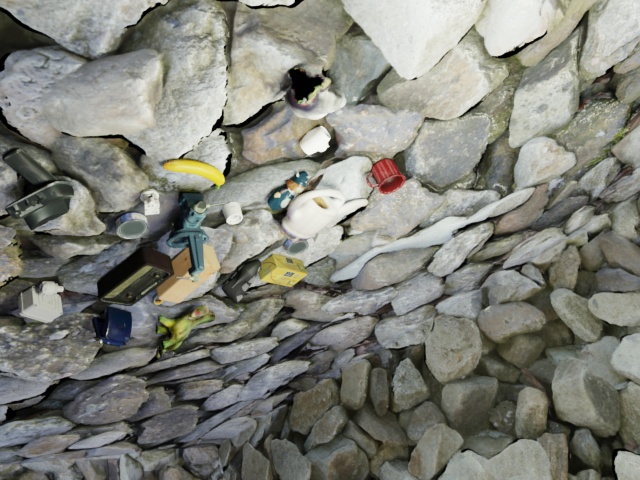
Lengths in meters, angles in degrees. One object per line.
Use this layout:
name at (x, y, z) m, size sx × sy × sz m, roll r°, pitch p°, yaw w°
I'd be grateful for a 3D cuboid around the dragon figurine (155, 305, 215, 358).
dragon figurine at (-0.526, 0.357, 2.042) m, size 0.244 × 0.124 × 0.402 m, roll -16°, pitch 159°, yaw -28°

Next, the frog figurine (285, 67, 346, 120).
frog figurine at (-0.006, -0.341, 1.268) m, size 0.137 × 0.124 × 0.158 m, roll 2°, pitch 168°, yaw 23°

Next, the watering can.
watering can at (0.005, -0.085, 1.693) m, size 0.221 × 0.105 × 0.347 m, roll -41°, pitch 155°, yaw 28°
